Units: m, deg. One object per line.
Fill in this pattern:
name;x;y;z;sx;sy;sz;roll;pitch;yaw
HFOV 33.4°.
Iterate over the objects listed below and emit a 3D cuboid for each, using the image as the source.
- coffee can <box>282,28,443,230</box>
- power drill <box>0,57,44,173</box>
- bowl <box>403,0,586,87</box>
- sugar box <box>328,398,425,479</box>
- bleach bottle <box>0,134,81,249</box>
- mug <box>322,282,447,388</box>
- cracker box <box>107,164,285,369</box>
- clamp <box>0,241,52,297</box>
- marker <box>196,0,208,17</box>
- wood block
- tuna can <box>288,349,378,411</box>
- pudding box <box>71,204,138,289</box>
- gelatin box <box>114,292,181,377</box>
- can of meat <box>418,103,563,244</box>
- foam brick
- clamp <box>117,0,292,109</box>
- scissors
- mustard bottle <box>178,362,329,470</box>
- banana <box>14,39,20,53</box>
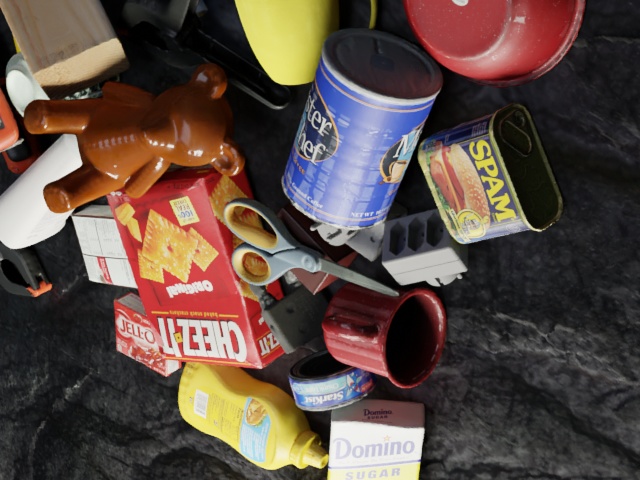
coffee can;0.033;-0.094;0.910;0.103;0.102;0.140;37;132;21
power drill;-0.371;-0.162;1.195;0.188;0.057;0.184;-136;22;-83
bowl;0.119;-0.190;0.821;0.162;0.055;0.162;19;123;32
sugar box;0.053;0.243;1.084;0.093;0.048;0.176;4;122;3
bleach bottle;-0.278;-0.084;1.205;0.251;0.102;0.068;-38;89;37
mug;0.050;0.082;0.984;0.082;0.117;0.093;12;96;43
cracker box;-0.129;0.026;1.137;0.164;0.072;0.214;-1;112;42
clamp;-0.429;0.022;1.418;0.171;0.039;0.120;47;136;12
marker;-0.147;-0.271;1.035;0.020;0.020;0.121;-31;90;45
wood block;-0.274;-0.254;1.052;0.206;0.090;0.091;64;175;9
tuna can;0.013;0.136;1.061;0.086;0.085;0.034;-4;107;42
pudding box;-0.232;0.007;1.241;0.114;0.039;0.090;4;114;38
gelatin box;-0.207;0.112;1.279;0.089;0.030;0.073;23;125;31
can of meat;0.138;-0.052;0.876;0.084;0.057;0.102;-15;101;47
foam brick;-0.007;0.001;1.031;0.078;0.051;0.053;45;134;14
clamp;-0.132;-0.204;1.008;0.210;0.036;0.164;23;156;39
scissors;-0.017;0.031;1.006;0.202;0.016;0.096;35;130;23
mustard bottle;-0.070;0.200;1.185;0.192;0.058;0.096;26;121;29
banana;-0.326;-0.239;1.180;0.069;0.037;0.198;-108;9;-63
